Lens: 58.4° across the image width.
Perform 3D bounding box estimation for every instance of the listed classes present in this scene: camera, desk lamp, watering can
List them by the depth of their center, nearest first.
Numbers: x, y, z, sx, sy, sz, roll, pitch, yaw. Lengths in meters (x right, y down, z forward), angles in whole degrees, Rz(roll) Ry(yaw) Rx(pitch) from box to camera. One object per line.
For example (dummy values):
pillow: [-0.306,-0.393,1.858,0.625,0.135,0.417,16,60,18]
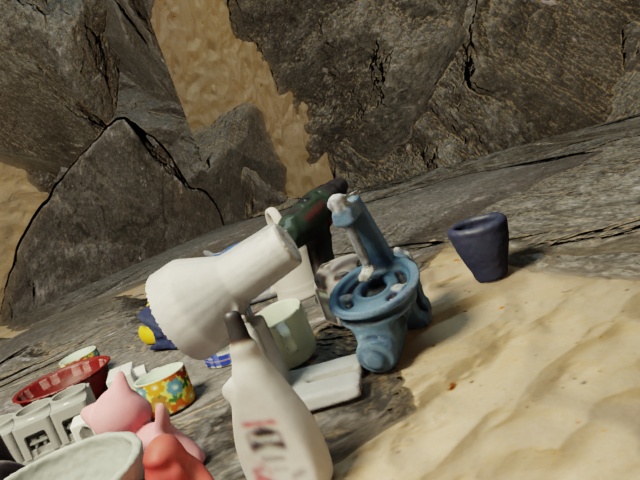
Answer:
desk lamp: [-0.075,0.099,0.677,0.203,0.213,0.118,-18,9,7]
camera: [0.071,0.069,0.917,0.137,0.101,0.143,-23,10,-23]
watering can: [-0.062,0.022,1.178,0.173,0.194,0.100,-25,11,-34]

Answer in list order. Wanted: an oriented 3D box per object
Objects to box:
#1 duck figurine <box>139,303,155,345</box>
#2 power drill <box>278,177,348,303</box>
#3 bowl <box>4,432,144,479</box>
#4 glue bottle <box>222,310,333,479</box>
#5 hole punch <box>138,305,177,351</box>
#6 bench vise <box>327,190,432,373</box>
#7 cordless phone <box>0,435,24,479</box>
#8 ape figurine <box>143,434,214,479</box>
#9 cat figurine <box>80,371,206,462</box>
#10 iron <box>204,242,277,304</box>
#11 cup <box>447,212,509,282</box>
duck figurine: [-0.344,0.168,1.232,0.105,0.086,0.077,-24,10,-29]
power drill: [0.010,0.004,1.089,0.075,0.208,0.230,-12,12,38]
bowl: [-0.231,0.252,0.524,0.167,0.075,0.167,-19,9,3]
glue bottle: [-0.049,0.141,0.497,0.078,0.173,0.037,-16,10,20]
hole punch: [-0.289,0.161,1.145,0.100,0.091,0.109,-12,11,36]
bench vise: [0.064,0.036,0.745,0.121,0.220,0.207,-18,9,9]
cordless phone: [-0.407,0.239,0.616,0.147,0.185,0.094,-20,9,-4]
ape figurine: [-0.126,0.212,0.492,0.077,0.092,0.076,-16,10,20]
cat figurine: [-0.200,0.202,0.625,0.127,0.118,0.067,-12,12,38]
iron: [-0.134,0.057,1.287,0.258,0.141,0.119,-18,9,9]
cup: [0.260,0.011,0.890,0.091,0.095,0.118,-10,12,43]
